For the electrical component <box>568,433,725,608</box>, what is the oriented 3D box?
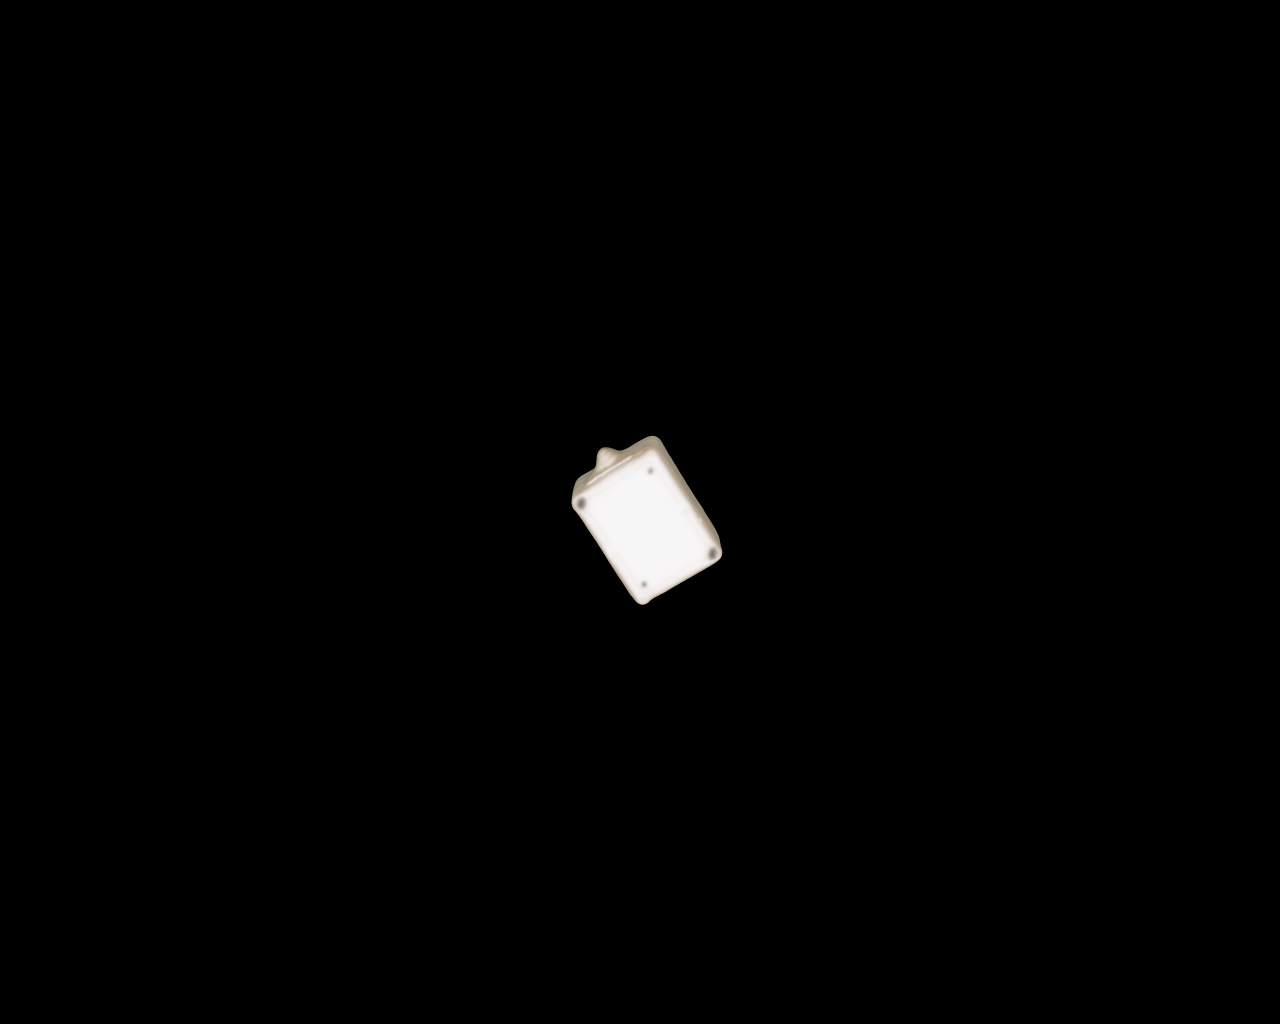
[{"bbox_3d":[0.001,-0.003,0.650,0.062,0.096,0.061,-31,11,7],"label":"electrical component"}]
